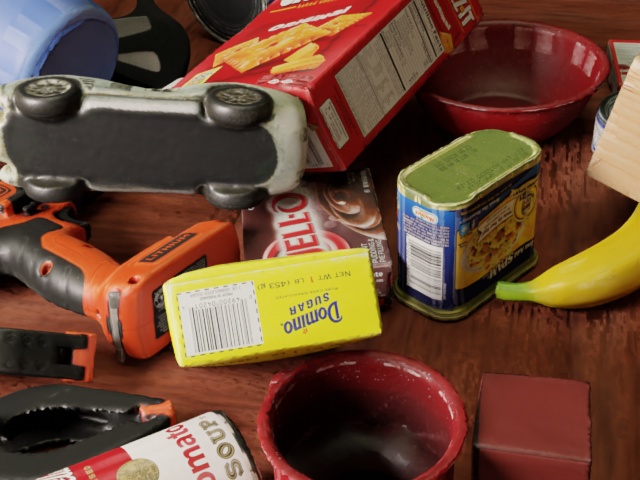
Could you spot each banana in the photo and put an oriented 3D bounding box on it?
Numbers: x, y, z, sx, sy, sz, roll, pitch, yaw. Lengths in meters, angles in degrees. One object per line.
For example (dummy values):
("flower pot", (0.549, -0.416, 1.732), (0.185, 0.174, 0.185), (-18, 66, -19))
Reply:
("banana", (0.197, -0.005, 0.683), (0.070, 0.037, 0.197), (32, 47, 33))

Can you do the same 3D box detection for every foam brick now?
("foam brick", (0.098, 0.108, 0.496), (0.051, 0.078, 0.053), (4, 35, 12))

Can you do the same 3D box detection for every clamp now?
("clamp", (-0.177, 0.116, 0.534), (0.210, 0.036, 0.164), (-4, 26, -5))
("clamp", (-0.213, 0.060, 0.604), (0.171, 0.039, 0.120), (8, -1, -10))

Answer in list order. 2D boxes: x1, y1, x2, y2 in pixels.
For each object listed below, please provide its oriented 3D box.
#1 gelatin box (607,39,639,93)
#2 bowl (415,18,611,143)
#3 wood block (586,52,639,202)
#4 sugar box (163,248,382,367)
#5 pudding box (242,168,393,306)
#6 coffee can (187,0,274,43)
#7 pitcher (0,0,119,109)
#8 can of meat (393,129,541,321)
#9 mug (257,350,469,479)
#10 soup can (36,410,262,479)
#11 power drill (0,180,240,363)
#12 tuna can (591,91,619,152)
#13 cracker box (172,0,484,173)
("gelatin box", (0.274, -0.131, 0.869), (0.073, 0.030, 0.089), (3, 35, 7))
("bowl", (0.142, -0.116, 0.834), (0.162, 0.055, 0.162), (-2, 35, 1))
("wood block", (0.282, -0.043, 0.646), (0.206, 0.091, 0.090), (31, 43, 20))
("sugar box", (-0.028, 0.040, 0.546), (0.093, 0.048, 0.176), (-8, -8, -6))
("pudding box", (-0.004, 0.001, 0.691), (0.090, 0.039, 0.113), (-6, 34, -2))
("coffee can", (-0.046, -0.256, 1.009), (0.103, 0.103, 0.140), (21, 42, 30))
("pitcher", (-0.286, -0.180, 0.831), (0.243, 0.145, 0.149), (31, 69, 19))
("can of meat", (0.092, -0.012, 0.663), (0.101, 0.084, 0.058), (-31, 43, -34))
("mug", (0.013, 0.106, 0.500), (0.093, 0.081, 0.117), (-27, 41, -30))
("soup can", (-0.082, 0.127, 0.491), (0.102, 0.068, 0.069), (-18, 38, -22))
("power drill", (-0.147, -0.001, 0.692), (0.188, 0.057, 0.184), (16, 37, 28))
("tuna can", (0.247, -0.080, 0.793), (0.086, 0.034, 0.086), (-2, 35, 1))
("cracker box", (-0.002, -0.133, 0.795), (0.164, 0.072, 0.213), (0, 38, 42))
